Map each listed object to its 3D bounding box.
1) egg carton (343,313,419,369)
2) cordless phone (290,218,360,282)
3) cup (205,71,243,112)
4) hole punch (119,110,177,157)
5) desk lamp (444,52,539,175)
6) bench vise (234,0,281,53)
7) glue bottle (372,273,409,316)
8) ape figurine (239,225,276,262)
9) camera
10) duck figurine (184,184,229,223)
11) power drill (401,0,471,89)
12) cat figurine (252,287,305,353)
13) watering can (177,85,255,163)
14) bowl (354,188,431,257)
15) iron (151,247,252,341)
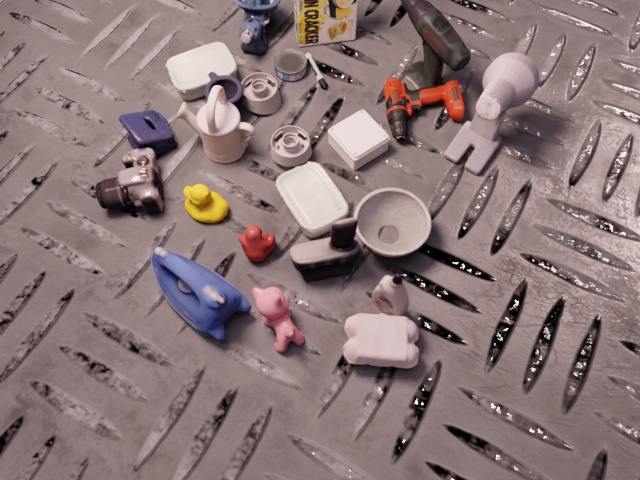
[{"bbox_3d":[0.122,0.201,1.141,0.150,0.069,0.107,3,64,1],"label":"egg carton"},{"bbox_3d":[0.011,0.004,1.174,0.147,0.185,0.094,-15,64,-7],"label":"cordless phone"},{"bbox_3d":[-0.235,-0.346,1.396,0.092,0.095,0.117,-31,68,-14],"label":"cup"},{"bbox_3d":[-0.406,-0.260,1.355,0.101,0.091,0.108,-35,69,-16],"label":"hole punch"},{"bbox_3d":[0.394,-0.292,1.308,0.117,0.213,0.203,31,67,14],"label":"desk lamp"},{"bbox_3d":[-0.157,-0.602,1.454,0.121,0.220,0.207,-8,64,-4],"label":"bench vise"},{"bbox_3d":[0.144,0.102,1.132,0.078,0.173,0.037,35,69,16],"label":"glue bottle"},{"bbox_3d":[-0.137,0.000,1.227,0.077,0.092,0.076,14,64,7],"label":"ape figurine"},{"bbox_3d":[-0.430,-0.131,1.285,0.137,0.101,0.143,-12,64,-6],"label":"camera"},{"bbox_3d":[-0.256,-0.089,1.273,0.104,0.086,0.077,19,65,9],"label":"duck figurine"},{"bbox_3d":[0.263,-0.470,1.398,0.076,0.208,0.229,-35,69,-16],"label":"power drill"},{"bbox_3d":[-0.083,0.148,1.139,0.067,0.118,0.127,-26,67,-13],"label":"cat figurine"},{"bbox_3d":[-0.237,-0.268,1.302,0.173,0.194,0.101,-7,64,-4],"label":"watering can"},{"bbox_3d":[0.155,-0.027,1.252,0.167,0.075,0.167,0,64,0],"label":"bowl"},{"bbox_3d":[-0.267,0.081,1.158,0.258,0.141,0.119,36,69,16],"label":"iron"}]
